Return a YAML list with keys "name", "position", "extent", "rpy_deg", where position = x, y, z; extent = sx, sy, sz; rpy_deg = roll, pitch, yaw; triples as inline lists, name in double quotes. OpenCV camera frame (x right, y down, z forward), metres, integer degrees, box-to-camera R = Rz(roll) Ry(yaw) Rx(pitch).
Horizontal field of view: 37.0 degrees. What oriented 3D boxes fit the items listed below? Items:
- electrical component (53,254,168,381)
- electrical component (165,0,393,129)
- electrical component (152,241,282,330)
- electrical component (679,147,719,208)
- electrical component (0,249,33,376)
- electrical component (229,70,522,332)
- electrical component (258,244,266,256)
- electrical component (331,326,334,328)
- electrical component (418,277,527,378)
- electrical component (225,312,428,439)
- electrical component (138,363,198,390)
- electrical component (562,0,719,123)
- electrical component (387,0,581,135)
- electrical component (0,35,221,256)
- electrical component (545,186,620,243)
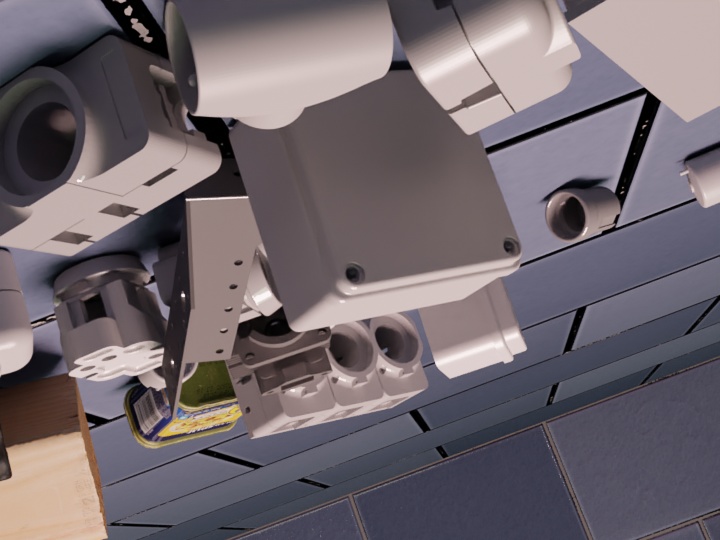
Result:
- name: "electrical component"
  position: [-0.145, 0.027, 0.626]
  extent: [0.058, 0.057, 0.078]
  rpy_deg: [-23, 164, 9]
- name: "electrical component"
  position: [-0.035, -0.081, 0.425]
  extent: [0.077, 0.043, 0.079]
  rpy_deg: [-15, 164, -19]
- name: "electrical component"
  position: [-0.080, 0.006, 0.636]
  extent: [0.057, 0.058, 0.078]
  rpy_deg: [-19, 165, 7]
- name: "electrical component"
  position: [0.292, -0.079, 0.842]
  extent: [0.078, 0.040, 0.040]
  rpy_deg: [-23, 164, 8]
- name: "electrical component"
  position: [-0.220, 0.033, 0.550]
  extent: [0.095, 0.059, 0.053]
  rpy_deg: [-14, 163, -22]
- name: "electrical component"
  position: [0.007, -0.036, 0.511]
  extent: [0.109, 0.108, 0.056]
  rpy_deg: [-10, 164, -33]
- name: "electrical component"
  position: [-0.009, -0.036, 0.607]
  extent: [0.077, 0.043, 0.079]
  rpy_deg: [-31, 161, 35]
- name: "electrical component"
  position: [-0.018, 0.021, 0.805]
  extent: [0.061, 0.035, 0.035]
  rpy_deg: [-33, 160, 31]
- name: "electrical component"
  position: [0.067, 0.010, 0.728]
  extent: [0.057, 0.113, 0.078]
  rpy_deg: [-19, 165, 8]
- name: "electrical component"
  position: [-0.025, 0.071, 0.862]
  extent: [0.150, 0.089, 0.062]
  rpy_deg: [-6, 159, -41]
- name: "electrical component"
  position: [-0.145, 0.069, 0.802]
  extent: [0.040, 0.040, 0.046]
  rpy_deg: [-12, 169, -26]
- name: "electrical component"
  position: [0.154, -0.132, 0.456]
  extent: [0.105, 0.060, 0.186]
  rpy_deg: [-28, 163, 25]
- name: "electrical component"
  position: [0.053, -0.101, 0.447]
  extent: [0.059, 0.053, 0.095]
  rpy_deg: [-24, 164, 14]
- name: "electrical component"
  position: [-0.112, -0.047, 0.430]
  extent: [0.089, 0.050, 0.056]
  rpy_deg: [-27, 163, 22]
- name: "electrical component"
  position: [0.169, -0.044, 0.812]
  extent: [0.046, 0.040, 0.040]
  rpy_deg: [-13, 164, -42]
